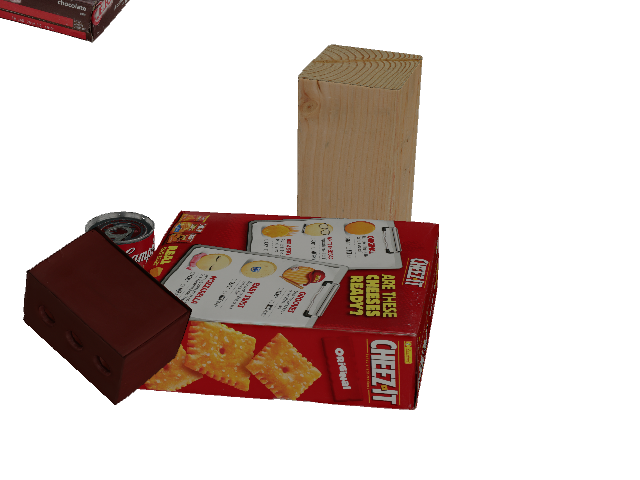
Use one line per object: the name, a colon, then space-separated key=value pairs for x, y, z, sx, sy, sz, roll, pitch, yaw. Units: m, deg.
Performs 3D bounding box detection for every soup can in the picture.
soup can: x=-0.199 y=0.031 z=1.070 sx=0.068 sy=0.102 sz=0.068 roll=2 pitch=26 yaw=-1

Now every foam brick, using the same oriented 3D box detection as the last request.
foam brick: x=-0.121 y=0.042 z=0.602 sx=0.078 sy=0.053 sz=0.051 roll=39 pitch=50 yaw=15

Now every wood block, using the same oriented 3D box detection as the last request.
wood block: x=0.034 y=-0.062 z=0.973 sx=0.091 sy=0.206 sz=0.090 roll=10 pitch=31 yaw=16

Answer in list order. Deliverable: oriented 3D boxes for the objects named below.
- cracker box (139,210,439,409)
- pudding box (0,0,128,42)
cracker box: x=-0.025 y=0.047 z=0.792 sx=0.214 sy=0.072 sz=0.164 roll=3 pitch=29 yaw=11
pudding box: x=-0.194 y=-0.200 z=0.814 sx=0.090 sy=0.039 sz=0.113 roll=16 pitch=37 yaw=4
